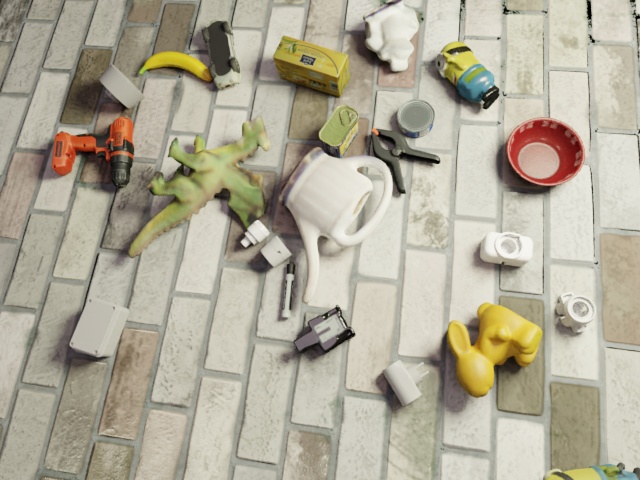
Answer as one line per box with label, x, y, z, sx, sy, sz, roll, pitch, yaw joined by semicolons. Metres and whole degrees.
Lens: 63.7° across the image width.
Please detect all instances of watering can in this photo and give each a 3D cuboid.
watering can;0.003;-0.056;1.112;0.226;0.102;0.350;34;80;17

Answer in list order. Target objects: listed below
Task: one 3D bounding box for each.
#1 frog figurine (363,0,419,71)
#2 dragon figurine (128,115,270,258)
frog figurine;0.181;-0.492;1.253;0.138;0.123;0.157;-29;108;-11
dragon figurine;-0.242;-0.105;1.167;0.243;0.121;0.412;24;85;5
